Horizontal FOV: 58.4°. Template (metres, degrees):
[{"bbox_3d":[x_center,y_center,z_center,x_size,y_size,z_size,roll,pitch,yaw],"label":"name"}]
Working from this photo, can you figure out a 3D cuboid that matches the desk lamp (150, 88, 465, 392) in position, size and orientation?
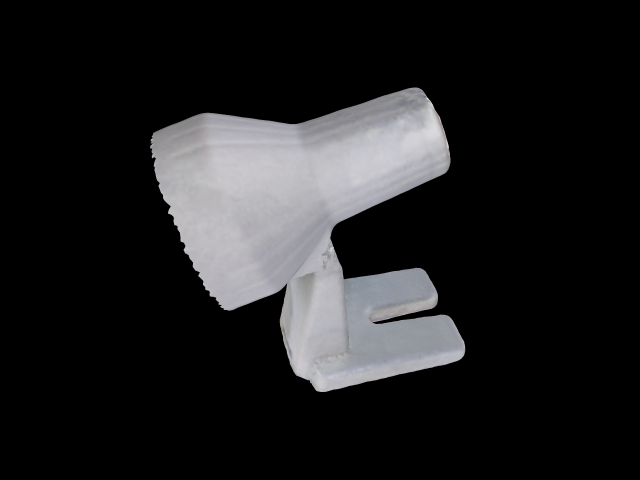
[{"bbox_3d":[0.004,0.001,0.400,0.203,0.214,0.117,-10,43,-11],"label":"desk lamp"}]
